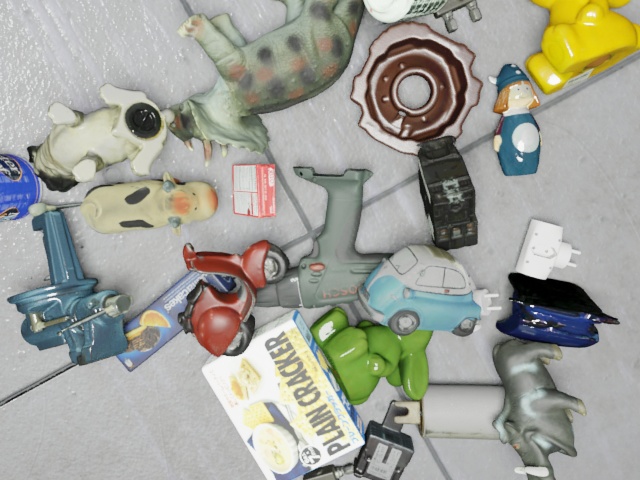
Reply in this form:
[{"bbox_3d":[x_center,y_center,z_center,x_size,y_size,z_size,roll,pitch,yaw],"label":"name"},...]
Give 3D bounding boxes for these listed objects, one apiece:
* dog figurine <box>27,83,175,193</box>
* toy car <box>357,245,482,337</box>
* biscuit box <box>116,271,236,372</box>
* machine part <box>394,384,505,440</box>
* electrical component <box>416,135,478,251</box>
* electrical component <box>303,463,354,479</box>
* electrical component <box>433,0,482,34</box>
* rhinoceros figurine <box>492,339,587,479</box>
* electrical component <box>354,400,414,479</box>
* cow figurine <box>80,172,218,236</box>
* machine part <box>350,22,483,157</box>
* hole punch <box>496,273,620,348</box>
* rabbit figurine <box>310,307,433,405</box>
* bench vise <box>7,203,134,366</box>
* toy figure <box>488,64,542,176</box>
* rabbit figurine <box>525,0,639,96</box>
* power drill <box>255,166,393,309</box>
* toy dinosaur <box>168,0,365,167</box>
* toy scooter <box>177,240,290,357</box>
[{"bbox_3d":[-0.308,-0.136,0.754,0.172,0.191,0.121,-13,96,-33],"label":"dog figurine"},{"bbox_3d":[0.136,0.060,0.692,0.162,0.109,0.102,7,111,-12],"label":"toy car"},{"bbox_3d":[-0.221,0.109,0.805,0.203,0.059,0.063,-39,93,8],"label":"biscuit box"},{"bbox_3d":[0.230,0.249,0.783,0.243,0.079,0.079,-1,98,5],"label":"machine part"},{"bbox_3d":[0.169,-0.053,0.719,0.058,0.134,0.115,-11,54,8],"label":"electrical component"},{"bbox_3d":[0.012,0.396,0.834,0.102,0.045,0.078,-13,98,6],"label":"electrical component"},{"bbox_3d":[0.182,-0.336,0.736,0.063,0.021,0.094,-23,94,7],"label":"electrical component"},{"bbox_3d":[0.282,0.225,0.708,0.112,0.073,0.190,-8,70,-1],"label":"rhinoceros figurine"},{"bbox_3d":[0.104,0.309,0.815,0.075,0.048,0.119,24,100,0],"label":"electrical component"},{"bbox_3d":[-0.238,-0.050,0.752,0.195,0.127,0.085,-5,100,7],"label":"cow figurine"},{"bbox_3d":[0.130,-0.203,0.741,0.179,0.056,0.179,1,99,4],"label":"machine part"},{"bbox_3d":[0.314,0.111,0.744,0.142,0.116,0.092,13,106,3],"label":"hole punch"},{"bbox_3d":[0.097,0.153,0.762,0.170,0.121,0.159,-29,101,-10],"label":"rabbit figurine"},{"bbox_3d":[-0.361,0.058,0.760,0.224,0.129,0.240,-18,85,43],"label":"bench vise"},{"bbox_3d":[0.271,-0.166,0.737,0.064,0.058,0.154,-10,97,-33],"label":"toy figure"},{"bbox_3d":[0.328,-0.301,0.687,0.162,0.122,0.173,-27,76,14],"label":"rabbit figurine"},{"bbox_3d":[-0.002,-0.002,0.765,0.232,0.086,0.207,0,94,3],"label":"power drill"},{"bbox_3d":[-0.042,-0.246,0.723,0.405,0.131,0.192,-28,107,3],"label":"toy dinosaur"},{"bbox_3d":[-0.136,0.069,0.719,0.135,0.075,0.183,23,106,-22],"label":"toy scooter"}]
